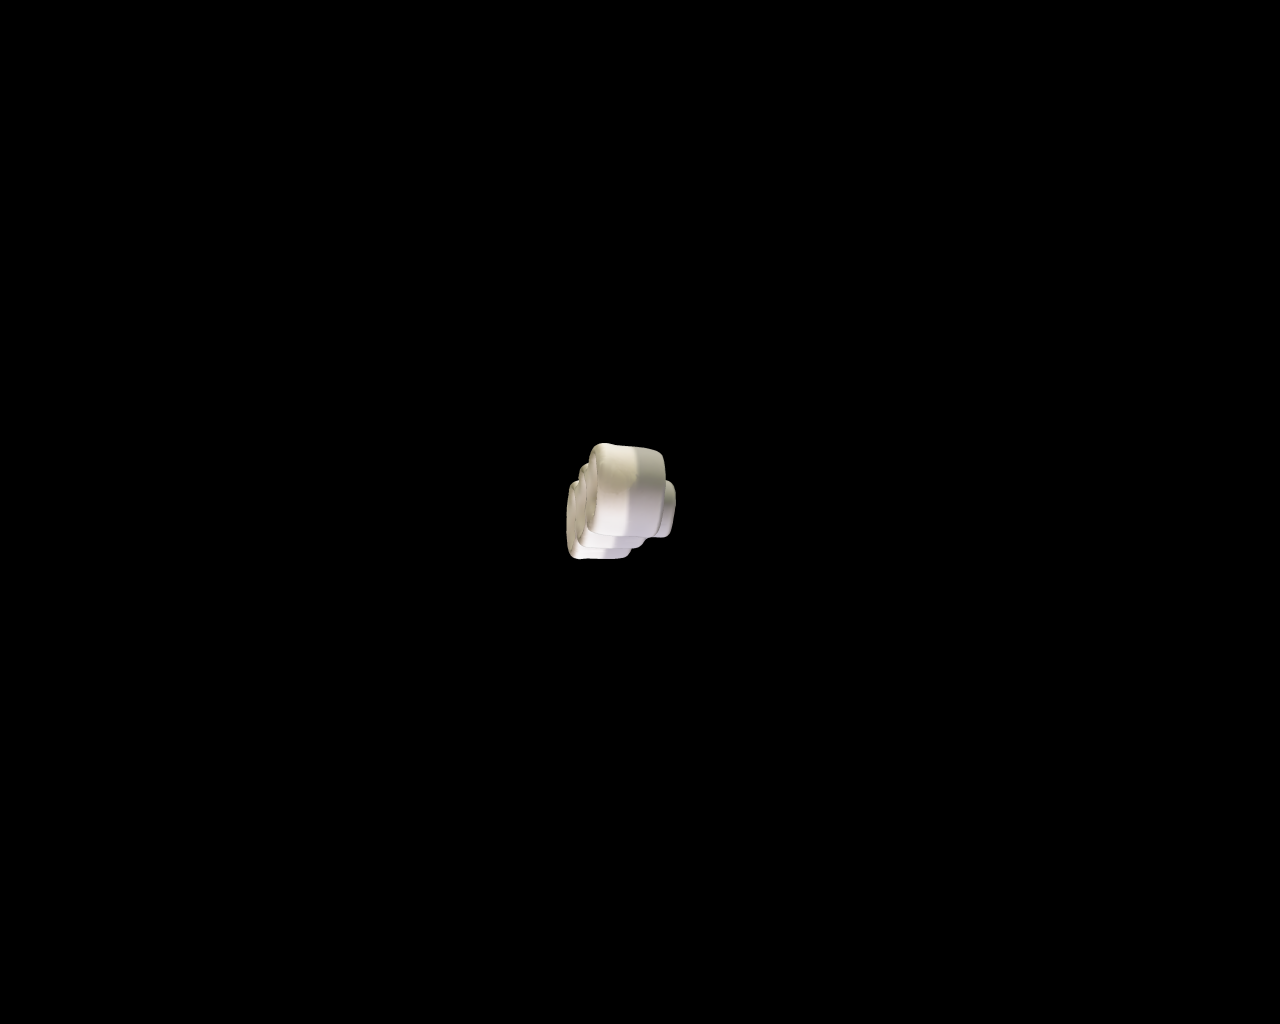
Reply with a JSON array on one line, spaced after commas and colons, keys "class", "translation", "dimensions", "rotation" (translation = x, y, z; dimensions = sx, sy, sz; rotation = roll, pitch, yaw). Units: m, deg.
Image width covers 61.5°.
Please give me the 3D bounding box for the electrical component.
[{"class": "electrical component", "translation": [0.001, -0.003, 0.650], "dimensions": [0.074, 0.052, 0.138], "rotation": [2, -12, -11]}]
